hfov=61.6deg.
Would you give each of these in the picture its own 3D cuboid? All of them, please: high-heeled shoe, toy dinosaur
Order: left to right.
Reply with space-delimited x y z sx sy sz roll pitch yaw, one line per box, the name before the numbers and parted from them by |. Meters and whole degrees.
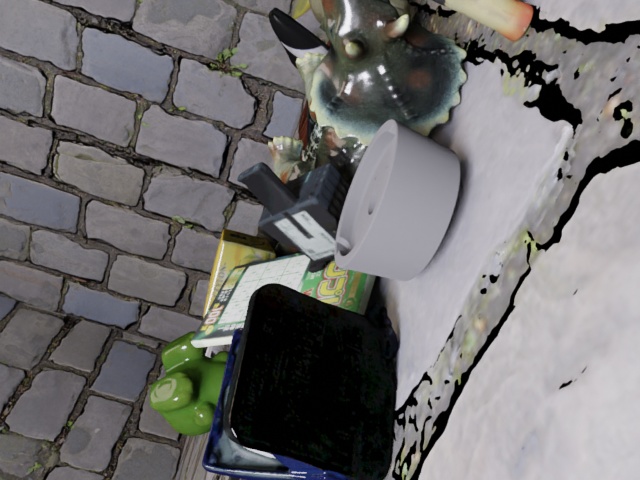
high-heeled shoe | -0.019 -0.177 0.706 0.145 0.248 0.086 -48 47 11
toy dinosaur | 0.022 -0.070 0.534 0.192 0.131 0.404 -101 20 -50

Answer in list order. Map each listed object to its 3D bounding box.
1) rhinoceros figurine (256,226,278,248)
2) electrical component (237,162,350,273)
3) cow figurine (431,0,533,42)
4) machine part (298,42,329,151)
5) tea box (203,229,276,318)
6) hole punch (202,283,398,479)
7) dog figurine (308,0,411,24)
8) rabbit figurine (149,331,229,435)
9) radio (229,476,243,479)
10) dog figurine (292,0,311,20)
rhinoceros figurine | -0.067 0.039 0.855 0.073 0.112 0.190 -150 66 -64
electrical component | -0.014 -0.028 0.454 0.075 0.119 0.048 -25 32 41
cow figurine | 0.091 -0.229 0.394 0.195 0.127 0.085 -86 20 -49
machine part | 0.033 -0.245 0.874 0.201 0.087 0.201 122 165 -54
tea box | -0.105 0.044 0.692 0.170 0.068 0.098 -159 83 -78
hole punch | -0.014 0.106 0.367 0.092 0.116 0.142 -52 23 46
dog figurine | 0.041 -0.267 0.645 0.191 0.172 0.121 -71 -4 -48
rabbit figurine | -0.109 0.195 0.696 0.121 0.170 0.159 -90 -20 -68
radio | -0.029 0.140 0.512 0.230 0.073 0.131 -85 18 -58
dog figurine | 0.039 -0.398 0.818 0.108 0.191 0.219 -29 -5 -31
